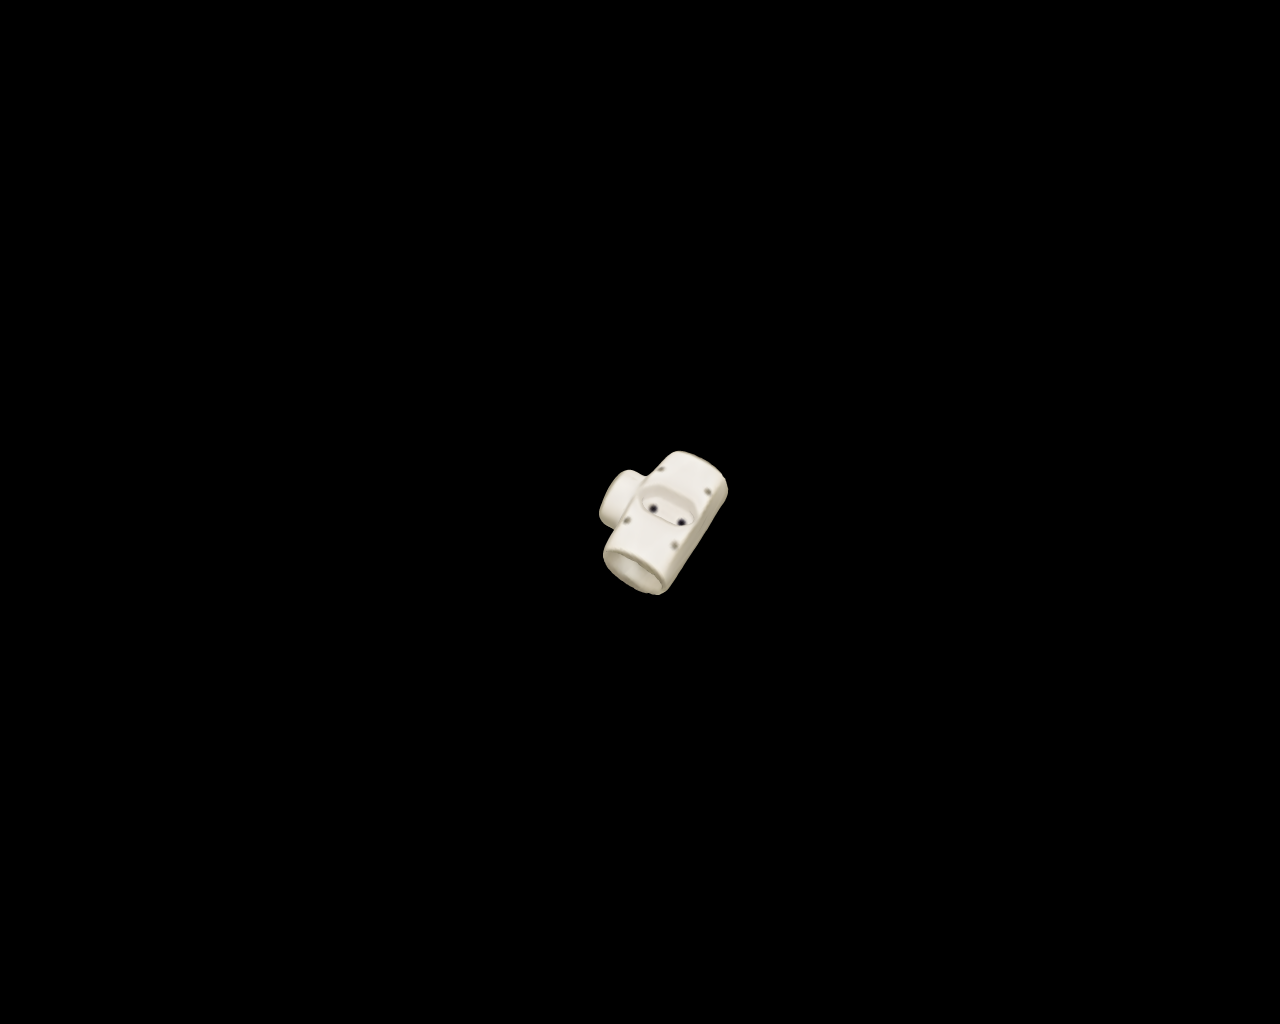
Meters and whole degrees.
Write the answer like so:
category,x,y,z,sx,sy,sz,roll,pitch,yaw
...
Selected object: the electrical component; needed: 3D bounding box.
category,x,y,z,sx,sy,sz,roll,pitch,yaw
electrical component,0.001,-0.003,0.650,0.079,0.077,0.043,29,-24,14
